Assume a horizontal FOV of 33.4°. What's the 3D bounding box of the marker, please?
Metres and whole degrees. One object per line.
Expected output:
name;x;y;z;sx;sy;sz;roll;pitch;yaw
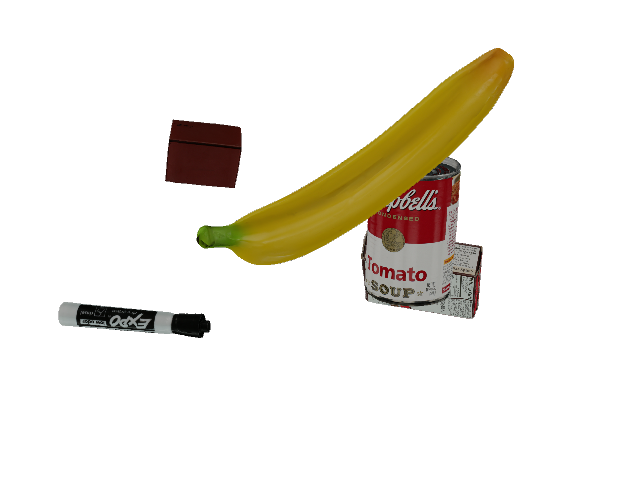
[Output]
marker;-0.145;0.062;0.834;0.121;0.020;0.020;4;1;11

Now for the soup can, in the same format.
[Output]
soup can;0.068;-0.010;0.804;0.068;0.102;0.068;2;20;-1

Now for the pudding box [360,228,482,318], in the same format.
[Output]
pudding box;0.098;0.033;1.030;0.113;0.039;0.090;8;-30;10

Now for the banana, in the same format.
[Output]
banana;0.026;-0.037;0.601;0.198;0.037;0.069;-33;-12;-1

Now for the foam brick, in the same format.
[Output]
foam brick;-0.126;-0.094;1.155;0.078;0.051;0.053;6;30;-6
